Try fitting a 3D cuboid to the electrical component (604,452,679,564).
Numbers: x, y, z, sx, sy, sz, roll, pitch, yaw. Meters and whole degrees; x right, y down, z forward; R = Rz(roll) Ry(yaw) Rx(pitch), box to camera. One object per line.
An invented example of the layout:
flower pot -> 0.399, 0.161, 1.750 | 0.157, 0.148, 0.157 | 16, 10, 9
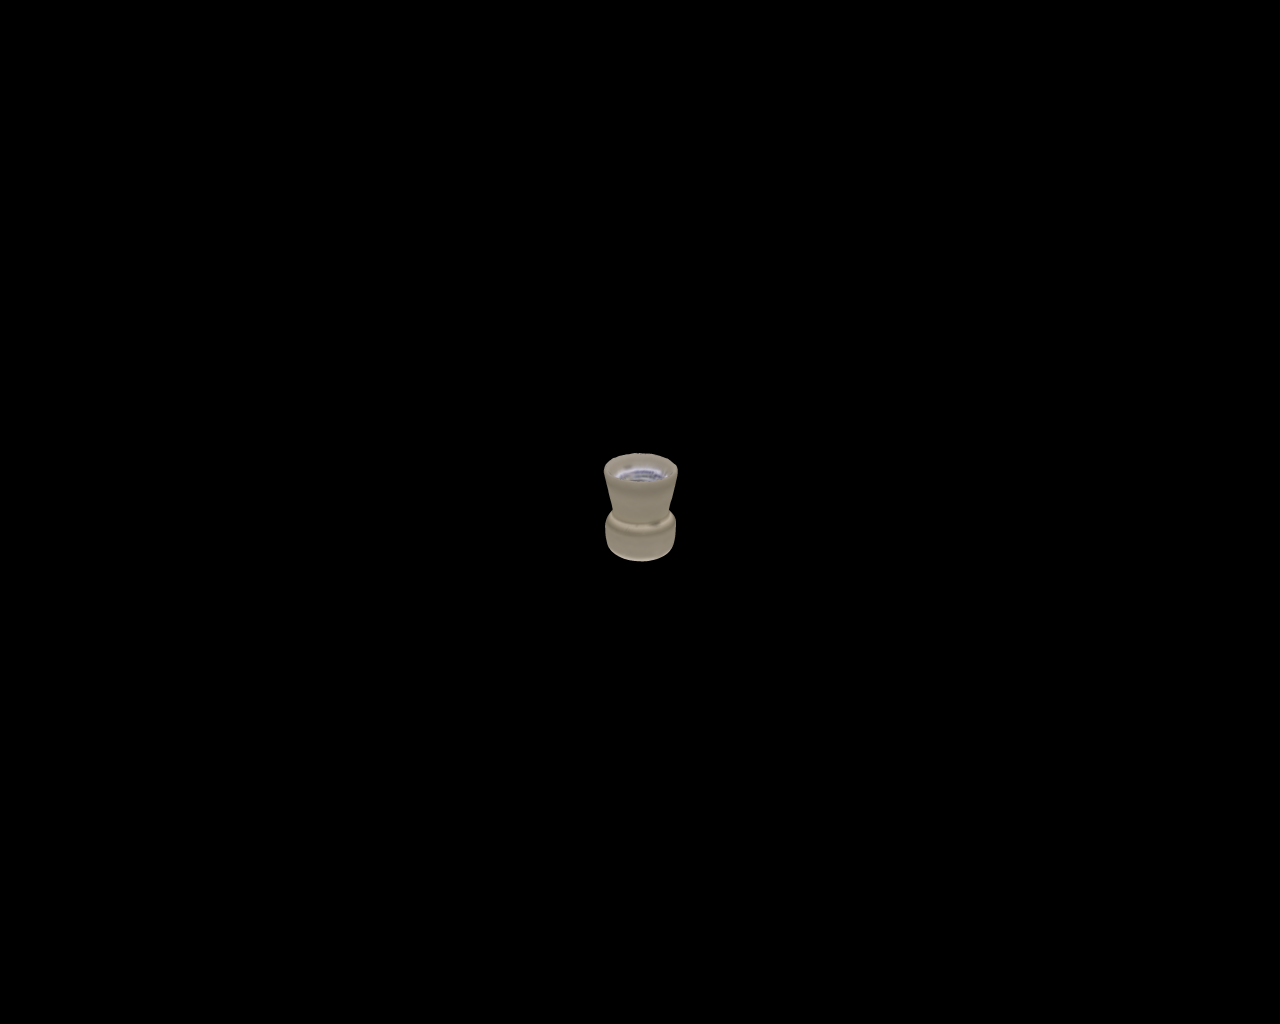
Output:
electrical component -> 0.001, -0.003, 0.650 | 0.045, 0.055, 0.045 | 0, 27, 0
